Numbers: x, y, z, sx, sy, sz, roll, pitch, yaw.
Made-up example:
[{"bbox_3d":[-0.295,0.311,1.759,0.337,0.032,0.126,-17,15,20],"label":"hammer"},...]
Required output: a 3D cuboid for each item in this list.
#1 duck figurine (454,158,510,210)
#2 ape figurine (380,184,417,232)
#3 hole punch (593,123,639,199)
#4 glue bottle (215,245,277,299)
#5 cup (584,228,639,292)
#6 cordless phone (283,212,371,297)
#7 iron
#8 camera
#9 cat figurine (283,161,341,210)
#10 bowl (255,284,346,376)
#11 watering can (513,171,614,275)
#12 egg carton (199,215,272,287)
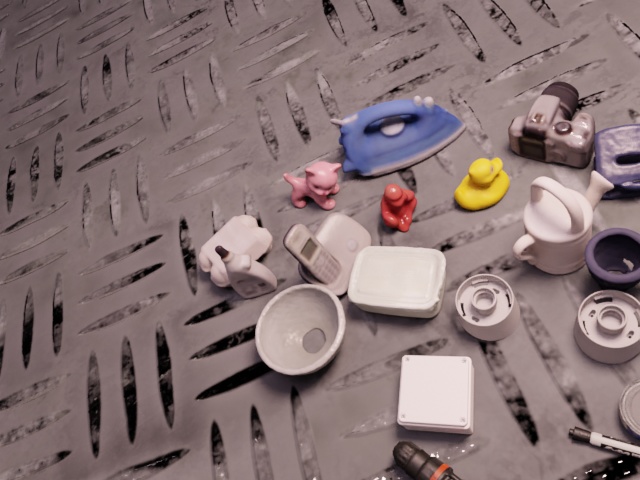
[{"bbox_3d":[0.288,-0.109,1.033,0.104,0.086,0.077,-31,54,4],"label":"duck figurine"},{"bbox_3d":[0.142,-0.070,1.068,0.078,0.092,0.076,-36,54,0],"label":"ape figurine"},{"bbox_3d":[0.513,-0.129,0.946,0.108,0.091,0.101,-5,60,21],"label":"hole punch"},{"bbox_3d":[-0.147,0.054,1.068,0.078,0.174,0.037,-17,56,14],"label":"glue bottle"},{"bbox_3d":[0.462,0.041,0.864,0.117,0.095,0.092,-1,61,23],"label":"cup"},{"bbox_3d":[0.009,0.004,1.024,0.093,0.185,0.148,17,69,30],"label":"cordless phone"},{"bbox_3d":[0.150,-0.227,1.127,0.258,0.142,0.118,-17,56,14],"label":"iron"},{"bbox_3d":[0.429,-0.220,1.029,0.142,0.101,0.137,21,71,31],"label":"camera"},{"bbox_3d":[-0.013,-0.118,1.147,0.127,0.118,0.067,4,63,25],"label":"cat figurine"},{"bbox_3d":[-0.025,0.167,1.010,0.167,0.075,0.167,-11,58,17],"label":"bowl"},{"bbox_3d":[0.372,-0.038,0.888,0.100,0.195,0.173,26,74,33],"label":"watering can"},{"bbox_3d":[-0.171,0.022,1.161,0.150,0.070,0.107,-45,54,-7],"label":"egg carton"}]
